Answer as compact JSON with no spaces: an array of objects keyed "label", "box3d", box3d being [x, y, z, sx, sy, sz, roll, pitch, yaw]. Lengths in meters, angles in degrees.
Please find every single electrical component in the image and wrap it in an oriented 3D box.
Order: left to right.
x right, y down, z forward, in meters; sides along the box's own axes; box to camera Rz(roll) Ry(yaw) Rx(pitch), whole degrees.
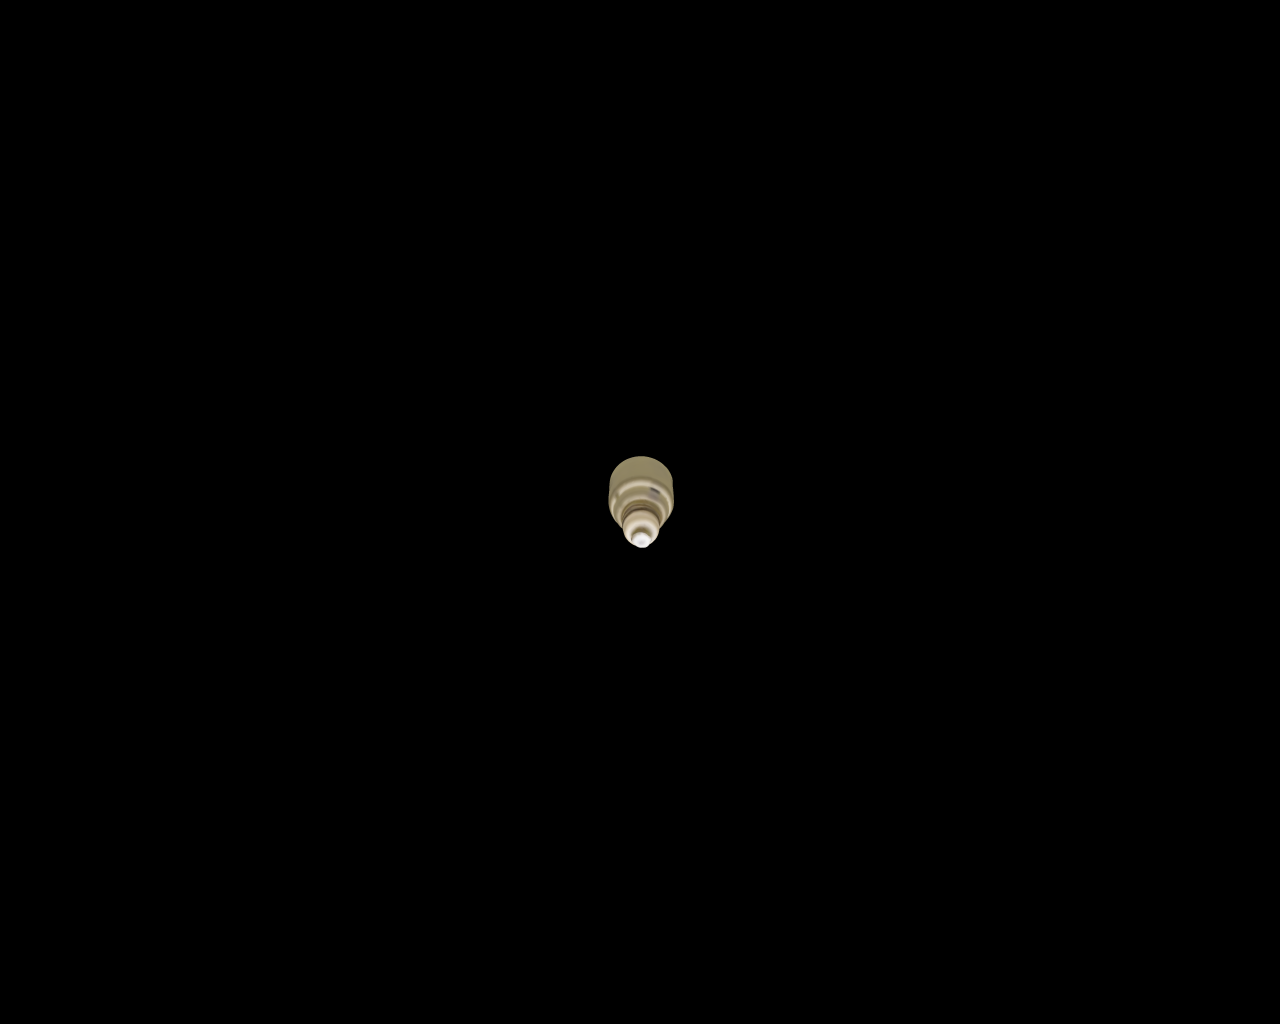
[{"label":"electrical component","box3d":[0.001,-0.003,0.650,0.040,0.040,0.078,0,32,0]}]
